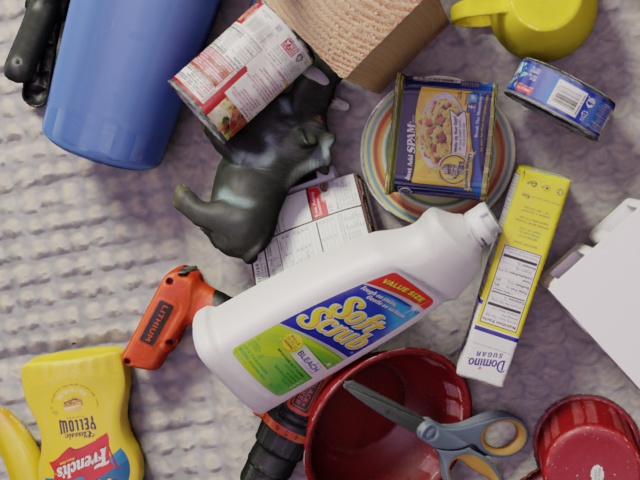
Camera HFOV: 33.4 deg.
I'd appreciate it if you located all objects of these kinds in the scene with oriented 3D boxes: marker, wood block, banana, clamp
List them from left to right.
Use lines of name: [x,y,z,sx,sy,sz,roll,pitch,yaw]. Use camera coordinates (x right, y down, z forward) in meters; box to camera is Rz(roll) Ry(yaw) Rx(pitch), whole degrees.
banana: [-0.282,0.259,1.015,0.070,0.037,0.198,3,96,9]
clamp: [-0.242,-0.200,0.947,0.039,0.120,0.171,17,76,-11]
marker: [-0.041,-0.038,0.952,0.121,0.020,0.020,-19,92,11]
wood block: [0.034,-0.180,0.830,0.090,0.206,0.091,45,101,3]

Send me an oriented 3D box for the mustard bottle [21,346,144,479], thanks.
mustard bottle: [-0.213,0.199,0.986,0.096,0.058,0.191,-8,95,1]

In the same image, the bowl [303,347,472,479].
bowl: [0.049,0.155,0.914,0.161,0.055,0.162,-10,114,-23]

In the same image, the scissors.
scissors: [0.108,0.150,0.897,0.096,0.016,0.201,-42,120,-4]

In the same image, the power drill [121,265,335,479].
power drill: [-0.079,0.122,0.957,0.187,0.057,0.184,28,96,4]

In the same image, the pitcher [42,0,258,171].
pitcher: [-0.142,-0.184,0.907,0.149,0.144,0.243,31,106,42]

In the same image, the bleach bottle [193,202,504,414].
bleach bottle: [0.027,0.041,0.854,0.251,0.068,0.102,-32,121,13]

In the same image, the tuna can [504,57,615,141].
tuna can: [0.195,-0.115,0.869,0.086,0.086,0.034,29,98,6]

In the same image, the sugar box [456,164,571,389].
sugar box: [0.159,0.027,0.885,0.048,0.093,0.176,15,98,7]

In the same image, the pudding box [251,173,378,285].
pudding box: [-0.006,0.001,0.919,0.113,0.039,0.090,-20,58,12]

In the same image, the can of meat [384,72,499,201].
can of meat: [0.101,-0.084,0.882,0.084,0.057,0.102,6,96,8]

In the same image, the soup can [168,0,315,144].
soup can: [-0.063,-0.136,0.860,0.102,0.068,0.068,-43,87,-3]

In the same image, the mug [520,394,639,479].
mug: [0.216,0.189,0.895,0.117,0.081,0.093,-29,90,11]
